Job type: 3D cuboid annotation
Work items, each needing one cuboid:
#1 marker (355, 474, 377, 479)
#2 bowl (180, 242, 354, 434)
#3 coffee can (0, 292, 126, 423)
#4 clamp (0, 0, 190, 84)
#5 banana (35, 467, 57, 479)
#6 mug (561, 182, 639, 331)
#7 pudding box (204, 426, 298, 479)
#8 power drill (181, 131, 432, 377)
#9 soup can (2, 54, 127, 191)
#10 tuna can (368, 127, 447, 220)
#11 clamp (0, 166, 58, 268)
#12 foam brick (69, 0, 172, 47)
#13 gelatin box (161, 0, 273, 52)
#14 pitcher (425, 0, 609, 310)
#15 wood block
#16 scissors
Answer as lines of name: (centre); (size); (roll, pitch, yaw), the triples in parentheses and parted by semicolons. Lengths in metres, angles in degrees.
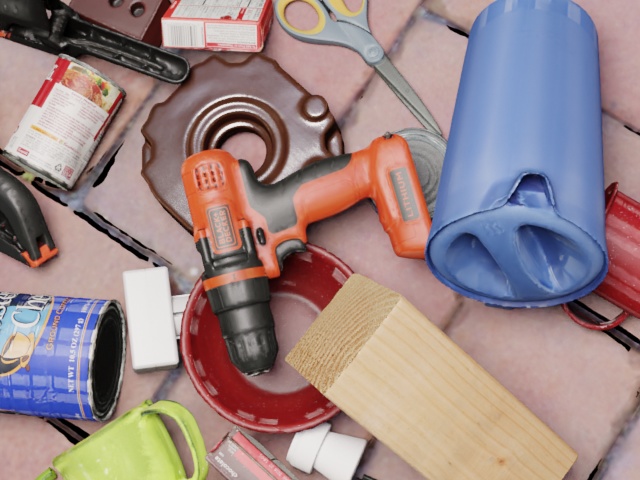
marker: (0.085, 0.221, 0.881); (0.121, 0.020, 0.020); (18, 81, 7)
bowl: (-0.034, 0.082, 0.893); (0.162, 0.055, 0.162); (0, 77, 0)
coffee can: (-0.242, 0.095, 0.887); (0.140, 0.103, 0.103); (4, 80, 5)
clamp: (-0.230, -0.189, 0.913); (0.210, 0.164, 0.036); (16, 79, 38)
banana: (-0.241, 0.293, 0.883); (0.069, 0.037, 0.198); (-12, 79, 3)
mug: (0.246, 0.022, 0.875); (0.081, 0.093, 0.117); (31, 103, 4)
pudding box: (-0.043, 0.193, 0.848); (0.090, 0.113, 0.039); (42, 81, 10)
power drill: (-0.006, 0.001, 0.853); (0.187, 0.057, 0.184); (-14, 85, -5)
soup can: (-0.225, -0.103, 0.940); (0.068, 0.068, 0.102); (28, 84, 9)
tuna can: (0.080, -0.053, 0.923); (0.086, 0.033, 0.086); (-1, 81, 7)
clamp: (-0.300, -0.043, 0.936); (0.039, 0.120, 0.171); (-36, 94, -38)
foam brick: (-0.178, -0.207, 0.964); (0.078, 0.051, 0.053); (24, 82, 8)
gelatin box: (-0.089, -0.193, 0.945); (0.089, 0.073, 0.030); (3, 121, 4)
pitcher: (0.161, -0.071, 0.854); (0.144, 0.149, 0.242); (34, 51, -30)
wood block: (0.086, 0.128, 0.813); (0.206, 0.091, 0.090); (41, 84, -21)
scissors: (0.027, -0.165, 0.958); (0.096, 0.016, 0.202); (-22, 79, 2)
